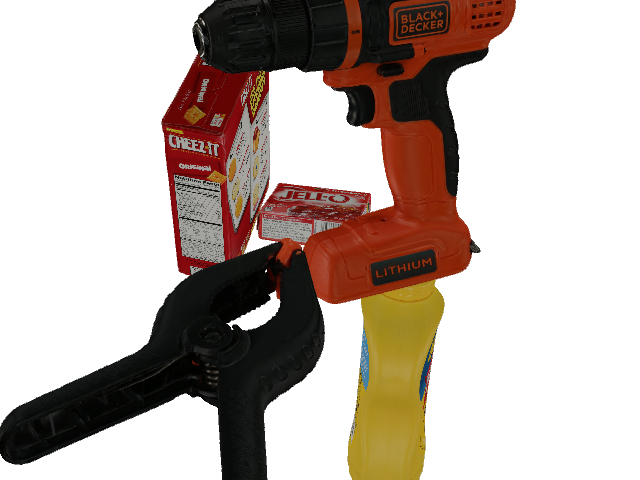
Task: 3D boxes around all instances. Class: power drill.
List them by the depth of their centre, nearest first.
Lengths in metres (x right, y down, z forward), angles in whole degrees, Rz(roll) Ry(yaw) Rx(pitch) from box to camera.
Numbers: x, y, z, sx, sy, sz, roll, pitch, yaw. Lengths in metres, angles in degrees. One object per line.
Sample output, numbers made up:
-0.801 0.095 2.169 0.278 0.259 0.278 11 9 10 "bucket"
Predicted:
0.023 -0.060 0.604 0.184 0.188 0.057 -12 30 -19 "power drill"

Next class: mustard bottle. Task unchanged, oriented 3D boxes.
0.054 0.084 0.759 0.058 0.192 0.096 6 31 6 "mustard bottle"

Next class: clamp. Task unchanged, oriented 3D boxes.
-0.041 0.061 0.470 0.120 0.039 0.171 28 48 21 "clamp"

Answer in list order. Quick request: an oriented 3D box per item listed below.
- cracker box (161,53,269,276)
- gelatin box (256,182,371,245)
-0.105 -0.087 1.120 0.072 0.164 0.214 10 -43 8 "cracker box"
-0.005 -0.023 0.948 0.089 0.030 0.073 8 25 11 "gelatin box"
